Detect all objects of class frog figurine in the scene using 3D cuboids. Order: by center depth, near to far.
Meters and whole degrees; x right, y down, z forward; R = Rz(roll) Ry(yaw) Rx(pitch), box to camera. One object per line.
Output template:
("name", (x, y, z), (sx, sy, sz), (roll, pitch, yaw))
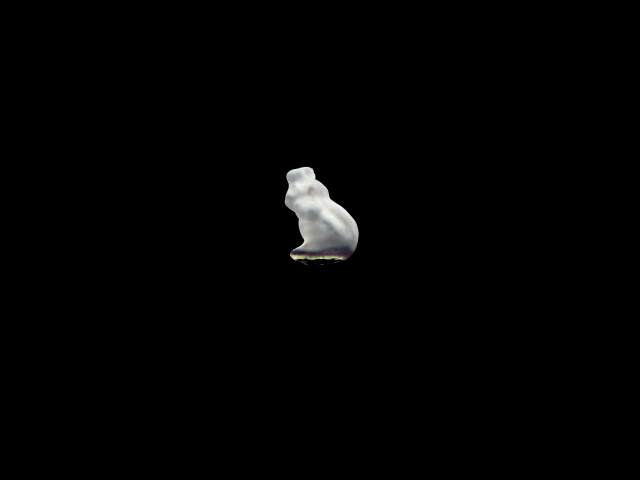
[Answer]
("frog figurine", (0.003, -0.043, 0.850), (0.122, 0.161, 0.137), (-7, -12, 35))
